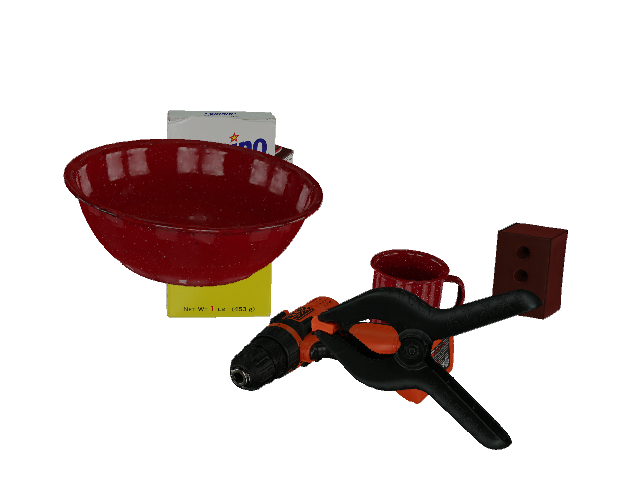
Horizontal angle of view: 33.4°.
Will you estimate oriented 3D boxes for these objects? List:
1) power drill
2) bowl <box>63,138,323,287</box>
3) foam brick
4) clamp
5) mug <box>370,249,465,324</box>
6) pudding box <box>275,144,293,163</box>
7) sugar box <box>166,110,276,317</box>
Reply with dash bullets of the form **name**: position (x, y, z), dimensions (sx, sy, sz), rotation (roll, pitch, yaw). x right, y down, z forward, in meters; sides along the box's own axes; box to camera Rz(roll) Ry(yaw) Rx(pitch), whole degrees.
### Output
- **power drill**: position (0.025, 0.111, 1.060), dimensions (0.188, 0.057, 0.184), rotation (8, 23, 28)
- **bowl**: position (-0.081, -0.014, 0.677), dimensions (0.162, 0.055, 0.162), rotation (7, 22, -3)
- **foam brick**: position (0.192, 0.027, 0.982), dimensions (0.053, 0.078, 0.051), rotation (9, 16, 28)
- **clamp**: position (0.077, 0.090, 0.801), dimensions (0.172, 0.120, 0.039), rotation (4, 0, 20)
- **mug**: position (0.114, 0.066, 1.268), dimensions (0.117, 0.081, 0.093), rotation (1, 23, -8)
- **pudding box**: position (-0.099, -0.086, 1.292), dimensions (0.090, 0.039, 0.113), rotation (19, 39, 26)
- **sugar box**: position (-0.087, -0.023, 0.925), dimensions (0.093, 0.176, 0.048), rotation (-1, 16, -9)
